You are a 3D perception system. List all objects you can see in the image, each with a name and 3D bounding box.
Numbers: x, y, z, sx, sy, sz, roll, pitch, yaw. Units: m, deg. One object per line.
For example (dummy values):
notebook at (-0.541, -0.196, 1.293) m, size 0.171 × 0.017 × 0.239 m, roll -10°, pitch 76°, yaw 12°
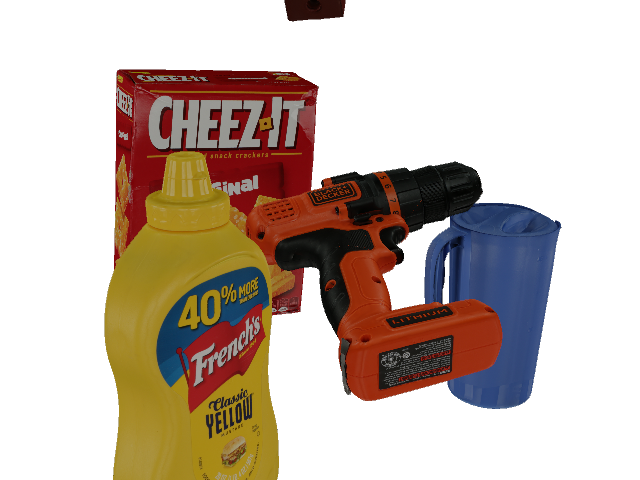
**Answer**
mustard bottle at (-0.064, 0.050, 0.538) m, size 0.058 × 0.192 × 0.096 m, roll 13°, pitch 21°, yaw 39°
foam brick at (-0.008, -0.243, 0.955) m, size 0.053 × 0.051 × 0.078 m, roll -3°, pitch -42°, yaw 9°
pitcher at (0.210, 0.083, 1.326) m, size 0.149 × 0.243 × 0.144 m, roll 7°, pitch 20°, yaw 15°
cracker box at (-0.093, -0.037, 0.928) m, size 0.164 × 0.214 × 0.072 m, roll -3°, pitch 20°, yaw -23°
power drill at (0.055, 0.018, 0.750) m, size 0.184 × 0.057 × 0.188 m, roll -15°, pitch 40°, yaw -10°
